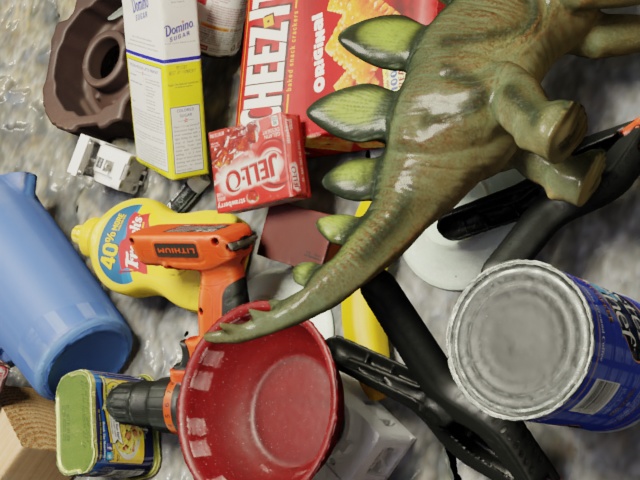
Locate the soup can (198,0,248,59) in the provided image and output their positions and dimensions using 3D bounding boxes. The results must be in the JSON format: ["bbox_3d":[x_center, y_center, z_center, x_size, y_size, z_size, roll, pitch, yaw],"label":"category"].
[{"bbox_3d":[-0.096,-0.234,1.025,0.069,0.068,0.102,49,132,35],"label":"soup can"}]

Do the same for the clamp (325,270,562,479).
[{"bbox_3d":[0.086,0.118,0.789,0.210,0.165,0.036,44,66,2],"label":"clamp"}]

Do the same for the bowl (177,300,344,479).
[{"bbox_3d":[-0.036,0.131,0.832,0.162,0.055,0.162,-11,71,36],"label":"bowl"}]

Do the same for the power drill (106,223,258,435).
[{"bbox_3d":[-0.116,0.080,0.932,0.185,0.057,0.188,-2,102,23],"label":"power drill"}]

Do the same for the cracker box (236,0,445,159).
[{"bbox_3d":[0.028,-0.163,0.929,0.214,0.072,0.164,-3,76,38],"label":"cracker box"}]

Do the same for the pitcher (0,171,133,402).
[{"bbox_3d":[-0.302,0.058,1.094,0.243,0.144,0.149,44,146,33],"label":"pitcher"}]

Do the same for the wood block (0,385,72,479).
[{"bbox_3d":[-0.337,0.256,1.091,0.206,0.090,0.091,-53,53,15],"label":"wood block"}]

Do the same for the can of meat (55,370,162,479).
[{"bbox_3d":[-0.201,0.175,1.011,0.058,0.083,0.102,-19,68,32],"label":"can of meat"}]

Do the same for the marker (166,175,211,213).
[{"bbox_3d":[-0.154,-0.022,1.065,0.121,0.020,0.020,-46,56,19],"label":"marker"}]

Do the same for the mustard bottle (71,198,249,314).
[{"bbox_3d":[-0.162,0.010,1.021,0.192,0.058,0.096,11,81,31],"label":"mustard bottle"}]

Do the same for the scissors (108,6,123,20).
[{"bbox_3d":[-0.115,-0.265,1.066,0.202,0.016,0.096,-44,64,0],"label":"scissors"}]

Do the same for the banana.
[{"bbox_3d":[0.046,0.030,0.879,0.070,0.037,0.198,17,97,57],"label":"banana"}]

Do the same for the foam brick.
[{"bbox_3d":[-0.006,0.001,0.926,0.078,0.051,0.053,17,90,39],"label":"foam brick"}]

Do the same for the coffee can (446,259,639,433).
[{"bbox_3d":[0.164,0.075,0.721,0.103,0.140,0.103,-10,73,35],"label":"coffee can"}]

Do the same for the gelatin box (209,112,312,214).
[{"bbox_3d":[-0.053,-0.065,0.916,0.089,0.030,0.073,-10,85,39],"label":"gelatin box"}]

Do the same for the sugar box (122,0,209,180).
[{"bbox_3d":[-0.148,-0.154,1.020,0.093,0.048,0.176,28,122,53],"label":"sugar box"}]

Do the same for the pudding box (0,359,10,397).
[{"bbox_3d":[-0.356,0.155,1.047,0.090,0.039,0.113,26,96,41],"label":"pudding box"}]

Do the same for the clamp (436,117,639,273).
[{"bbox_3d":[0.169,-0.026,0.770,0.171,0.039,0.120,-32,30,11],"label":"clamp"}]
